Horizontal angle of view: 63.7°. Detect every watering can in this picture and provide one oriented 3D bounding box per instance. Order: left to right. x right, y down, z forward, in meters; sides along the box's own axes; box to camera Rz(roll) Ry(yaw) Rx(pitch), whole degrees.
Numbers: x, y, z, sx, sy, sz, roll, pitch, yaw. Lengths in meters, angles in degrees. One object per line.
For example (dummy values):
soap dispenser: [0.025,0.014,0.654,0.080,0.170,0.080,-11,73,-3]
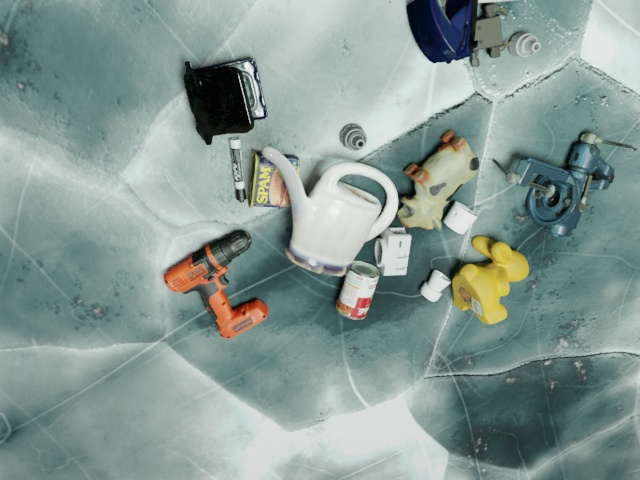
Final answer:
watering can: [0.003,-0.047,0.935,0.346,0.105,0.222,11,112,-40]
